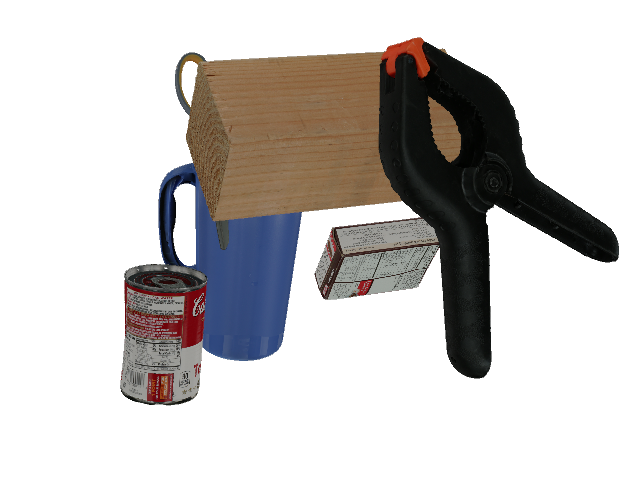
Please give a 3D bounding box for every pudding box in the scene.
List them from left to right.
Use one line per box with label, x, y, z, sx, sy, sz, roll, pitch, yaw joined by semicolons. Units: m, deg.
pudding box;0.058;0.018;1.097;0.113;0.039;0.090;-8;-32;-19

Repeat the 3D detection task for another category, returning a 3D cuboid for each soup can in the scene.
soup can;-0.131;0.078;0.886;0.068;0.102;0.068;5;14;-1

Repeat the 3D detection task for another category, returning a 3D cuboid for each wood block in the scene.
wood block;0.009;-0.086;0.840;0.205;0.091;0.090;-7;-36;-20

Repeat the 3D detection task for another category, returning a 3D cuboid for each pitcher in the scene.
pitcher;-0.101;0.017;1.279;0.149;0.243;0.144;20;27;31

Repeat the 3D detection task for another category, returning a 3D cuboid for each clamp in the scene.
clamp;0.075;-0.018;0.543;0.120;0.171;0.039;-47;16;-26

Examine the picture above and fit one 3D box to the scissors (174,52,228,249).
scissors;-0.090;-0.099;1.088;0.096;0.202;0.016;-18;-2;-23
